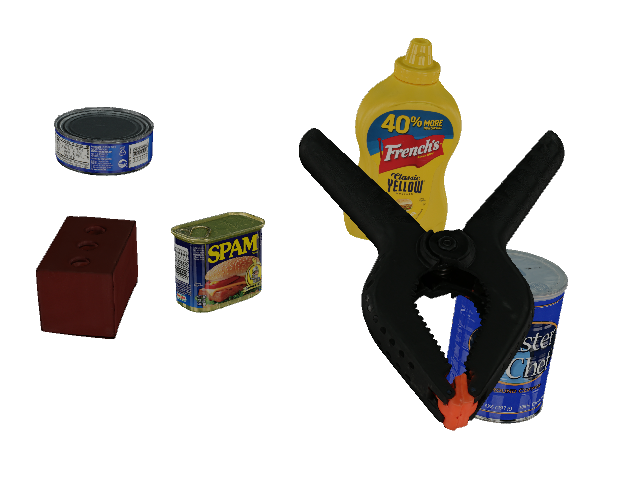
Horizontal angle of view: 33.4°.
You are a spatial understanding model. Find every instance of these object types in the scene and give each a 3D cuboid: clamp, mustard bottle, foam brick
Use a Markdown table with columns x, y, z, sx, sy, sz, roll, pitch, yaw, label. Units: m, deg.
| x | y | z | sx | sy | sz | roll | pitch | yaw | label |
| --- | --- | --- | --- | --- | --- | --- | --- | --- | --- |
| 0.060 | 0.008 | 0.612 | 0.164 | 0.210 | 0.036 | 5 | -39 | 4 | clamp |
| 0.079 | -0.091 | 0.978 | 0.096 | 0.192 | 0.058 | 3 | 29 | -6 | mustard bottle |
| -0.161 | 0.024 | 0.743 | 0.053 | 0.051 | 0.078 | 4 | 30 | 1 | foam brick |

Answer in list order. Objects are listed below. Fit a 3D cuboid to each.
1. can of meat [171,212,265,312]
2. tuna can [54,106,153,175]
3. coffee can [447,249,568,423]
| x | y | z | sx | sy | sz | roll | pitch | yaw | label |
| --- | --- | --- | --- | --- | --- | --- | --- | --- | --- |
| -0.109 | 0.023 | 1.145 | 0.101 | 0.084 | 0.058 | -16 | 26 | -42 | can of meat |
| -0.190 | -0.088 | 0.939 | 0.086 | 0.034 | 0.086 | 4 | 26 | -2 | tuna can |
| 0.179 | 0.092 | 1.046 | 0.103 | 0.140 | 0.103 | 4 | 24 | -2 | coffee can |
